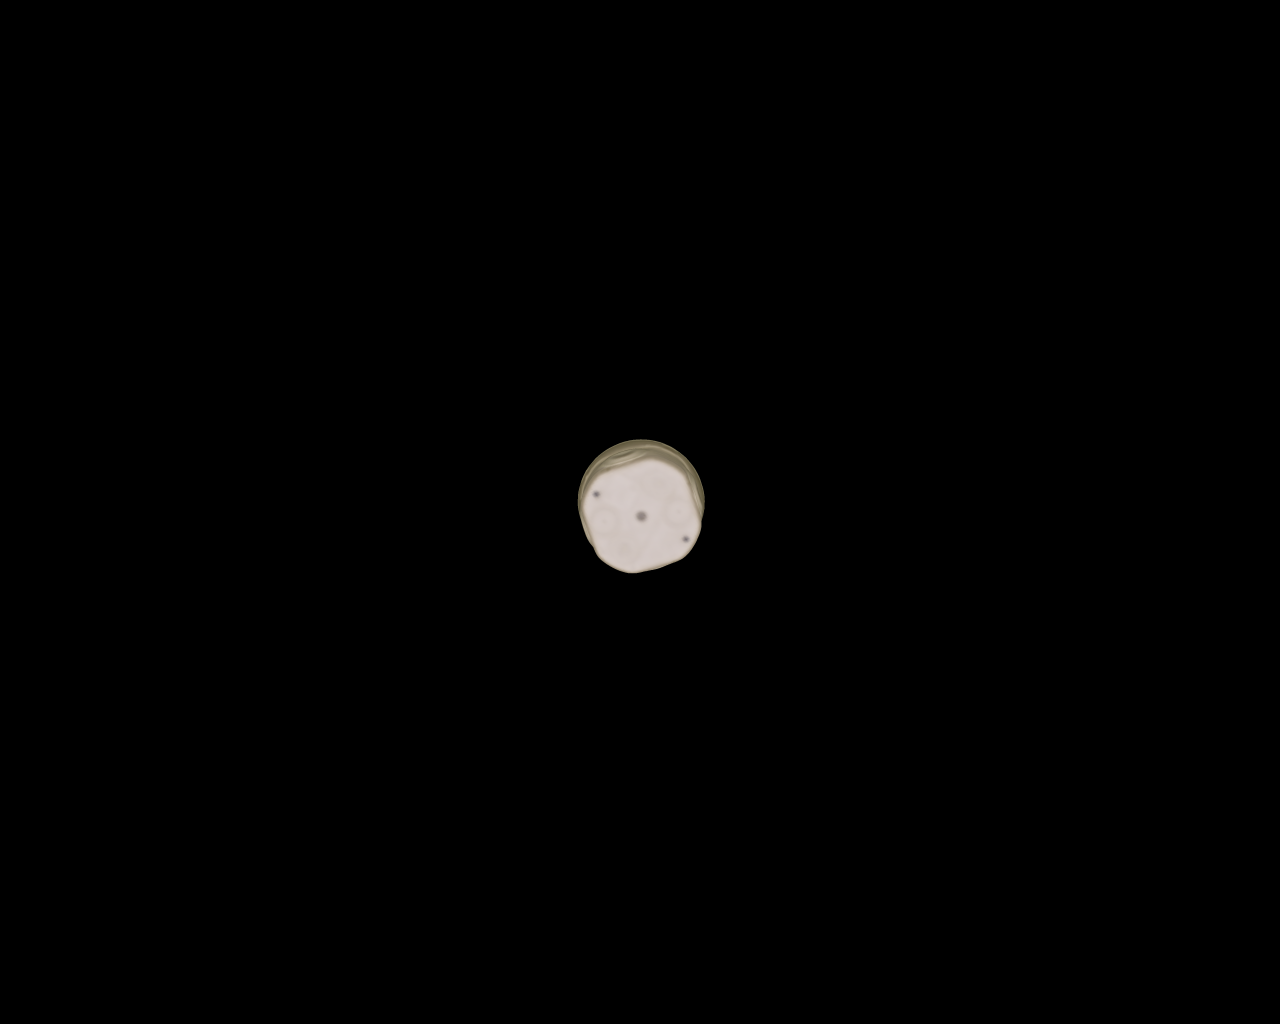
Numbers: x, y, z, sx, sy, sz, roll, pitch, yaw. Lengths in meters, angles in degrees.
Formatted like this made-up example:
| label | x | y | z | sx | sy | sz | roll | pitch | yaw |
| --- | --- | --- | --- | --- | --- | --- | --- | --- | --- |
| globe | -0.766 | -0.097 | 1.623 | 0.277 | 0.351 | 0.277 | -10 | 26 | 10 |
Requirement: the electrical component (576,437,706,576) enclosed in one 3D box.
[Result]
| label | x | y | z | sx | sy | sz | roll | pitch | yaw |
| --- | --- | --- | --- | --- | --- | --- | --- | --- | --- |
| electrical component | 0.001 | -0.003 | 0.650 | 0.080 | 0.080 | 0.051 | 0 | 12 | 0 |
